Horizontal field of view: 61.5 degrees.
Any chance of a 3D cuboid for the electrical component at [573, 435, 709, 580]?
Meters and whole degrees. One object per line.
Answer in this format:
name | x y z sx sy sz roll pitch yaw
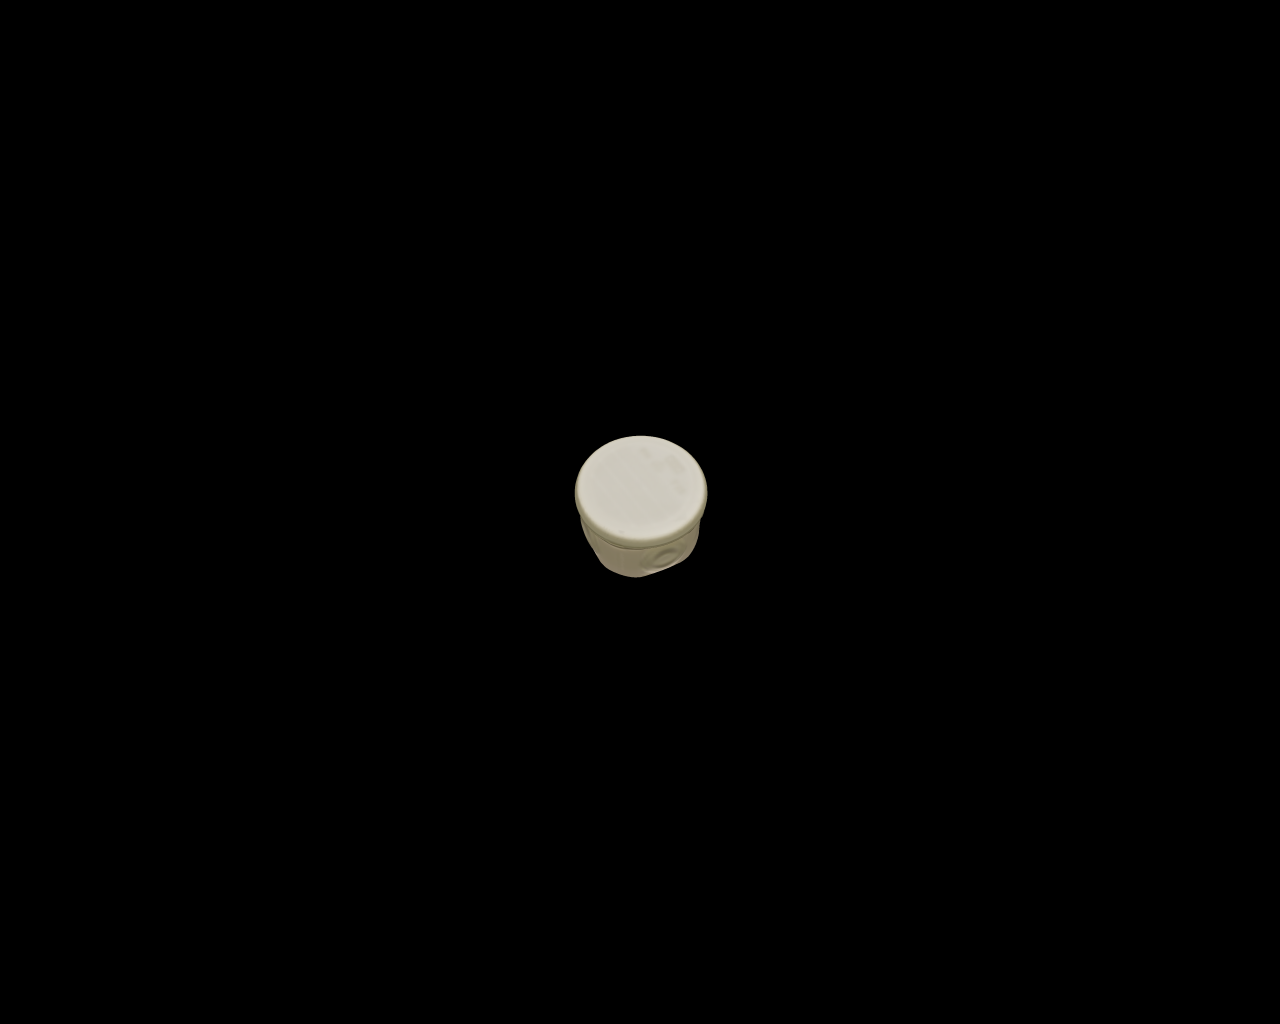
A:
electrical component | 0.001 -0.003 0.650 0.080 0.080 0.050 0 -33 0
